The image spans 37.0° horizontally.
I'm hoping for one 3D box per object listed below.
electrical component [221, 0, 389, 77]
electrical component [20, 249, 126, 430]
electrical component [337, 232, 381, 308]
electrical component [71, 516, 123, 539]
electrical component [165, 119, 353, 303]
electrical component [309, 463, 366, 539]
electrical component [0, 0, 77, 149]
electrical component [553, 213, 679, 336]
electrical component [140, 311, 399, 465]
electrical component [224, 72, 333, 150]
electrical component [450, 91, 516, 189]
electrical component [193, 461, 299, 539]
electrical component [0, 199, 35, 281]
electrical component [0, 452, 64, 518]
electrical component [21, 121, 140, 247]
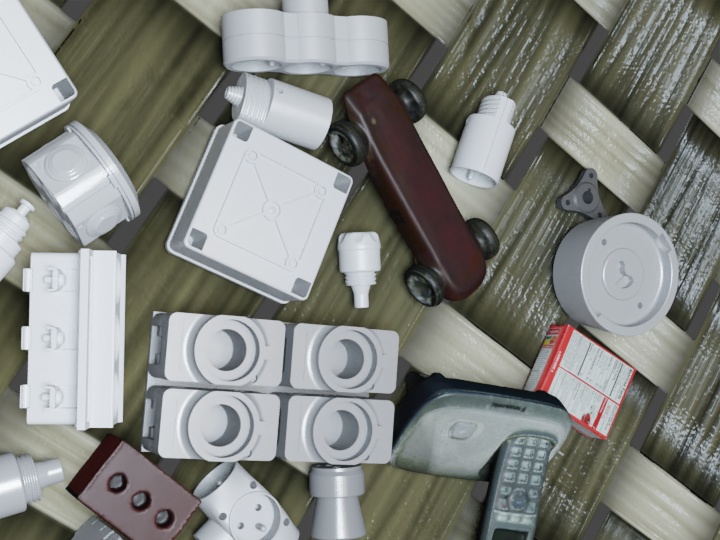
[{"bbox_3d":[-0.043,-0.196,0.853,0.138,0.052,0.073,-2,89,-25],"label":"electrical component"},{"bbox_3d":[-0.201,0.048,0.759,0.063,0.079,0.121,1,87,-4],"label":"electrical component"},{"bbox_3d":[0.000,0.000,0.875,0.035,0.035,0.061,-3,91,-26],"label":"electrical component"},{"bbox_3d":[-0.179,0.215,0.749,0.050,0.089,0.055,-42,105,-22],"label":"electrical component"},{"bbox_3d":[-0.077,-0.044,0.828,0.109,0.056,0.108,26,77,-22],"label":"electrical component"},{"bbox_3d":[-0.018,0.182,0.852,0.045,0.045,0.055,0,87,-25],"label":"electrical component"},{"bbox_3d":[-0.271,-0.136,0.740,0.109,0.056,0.108,-36,103,-22],"label":"electrical component"},{"bbox_3d":[0.224,0.003,0.965,0.108,0.060,0.108,-1,92,-26],"label":"electrical component"},{"bbox_3d":[-0.065,0.092,0.825,0.186,0.060,0.105,6,85,-25],"label":"electrical component"},{"bbox_3d":[-0.067,-0.127,0.843,0.081,0.043,0.043,16,81,-24],"label":"electrical component"},{"bbox_3d":[0.110,-0.116,0.927,0.043,0.043,0.081,24,78,-23],"label":"electrical component"},{"bbox_3d":[-0.099,0.198,0.813,0.079,0.044,0.077,-44,106,-21],"label":"electrical component"},{"bbox_3d":[-0.257,-0.017,0.750,0.040,0.040,0.078,42,71,-18],"label":"electrical component"},{"bbox_3d":[-0.239,0.147,0.749,0.062,0.043,0.043,-13,93,-27],"label":"electrical component"},{"bbox_3d":[-0.196,-0.060,0.760,0.051,0.080,0.080,-37,103,-17],"label":"electrical component"}]
